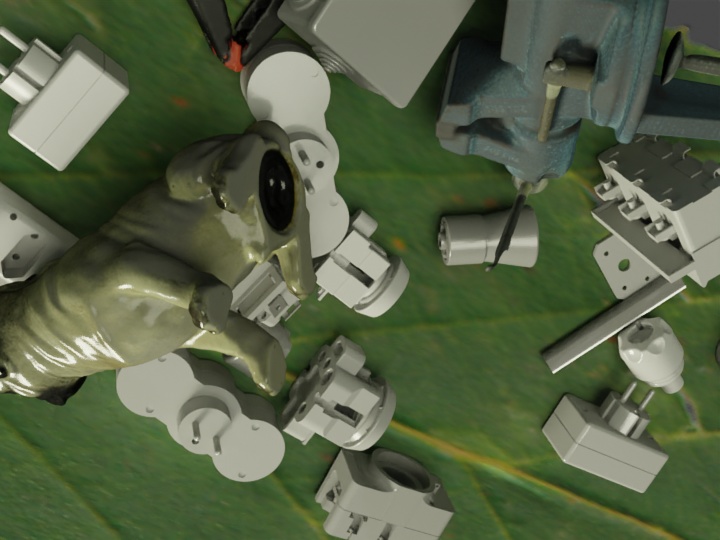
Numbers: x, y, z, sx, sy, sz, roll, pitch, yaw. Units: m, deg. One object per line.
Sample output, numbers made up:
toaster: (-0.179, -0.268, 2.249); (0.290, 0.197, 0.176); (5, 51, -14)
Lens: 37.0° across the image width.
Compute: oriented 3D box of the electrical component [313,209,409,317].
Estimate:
electrical component: (0.000, 0.000, 0.739); (0.055, 0.048, 0.066); (39, 101, -18)

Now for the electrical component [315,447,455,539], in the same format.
electrical component: (0.021, 0.175, 0.820); (0.089, 0.050, 0.055); (21, 108, -22)

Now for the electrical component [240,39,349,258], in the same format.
electrical component: (-0.039, -0.070, 0.680); (0.052, 0.073, 0.138); (-12, 116, -8)

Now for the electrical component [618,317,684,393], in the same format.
electrical component: (0.228, 0.069, 0.827); (0.043, 0.043, 0.062); (-36, 118, 4)

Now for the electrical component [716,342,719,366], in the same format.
electrical component: (0.317, 0.062, 0.826); (0.044, 0.077, 0.079); (2, 113, -14)

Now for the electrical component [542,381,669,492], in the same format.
electrical component: (0.202, 0.121, 0.841); (0.083, 0.047, 0.075); (24, 106, -22)

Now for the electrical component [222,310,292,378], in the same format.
electrical component: (-0.081, 0.045, 0.740); (0.062, 0.043, 0.043); (35, 102, -24)

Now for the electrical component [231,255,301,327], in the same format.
electrical component: (-0.072, 0.003, 0.709); (0.042, 0.081, 0.064); (-44, 139, 9)

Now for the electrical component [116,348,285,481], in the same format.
electrical component: (-0.108, 0.102, 0.742); (0.052, 0.073, 0.138); (-45, 116, 8)

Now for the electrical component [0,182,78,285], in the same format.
electrical component: (-0.224, -0.004, 0.682); (0.077, 0.043, 0.079); (39, 101, -26)

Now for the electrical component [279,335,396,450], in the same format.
electrical component: (-0.012, 0.094, 0.772); (0.057, 0.058, 0.078); (33, 102, -22)

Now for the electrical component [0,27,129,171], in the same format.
electrical component: (-0.188, -0.112, 0.640); (0.077, 0.047, 0.065); (39, 101, -26)

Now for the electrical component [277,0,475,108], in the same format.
electrical component: (0.010, -0.160, 0.645); (0.100, 0.048, 0.099); (34, 89, -42)

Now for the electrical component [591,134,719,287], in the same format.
electrical component: (0.210, -0.047, 0.724); (0.079, 0.121, 0.063); (-31, 116, 1)

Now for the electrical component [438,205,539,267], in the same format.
electrical component: (0.088, -0.022, 0.752); (0.065, 0.044, 0.044); (-3, 115, -7)
